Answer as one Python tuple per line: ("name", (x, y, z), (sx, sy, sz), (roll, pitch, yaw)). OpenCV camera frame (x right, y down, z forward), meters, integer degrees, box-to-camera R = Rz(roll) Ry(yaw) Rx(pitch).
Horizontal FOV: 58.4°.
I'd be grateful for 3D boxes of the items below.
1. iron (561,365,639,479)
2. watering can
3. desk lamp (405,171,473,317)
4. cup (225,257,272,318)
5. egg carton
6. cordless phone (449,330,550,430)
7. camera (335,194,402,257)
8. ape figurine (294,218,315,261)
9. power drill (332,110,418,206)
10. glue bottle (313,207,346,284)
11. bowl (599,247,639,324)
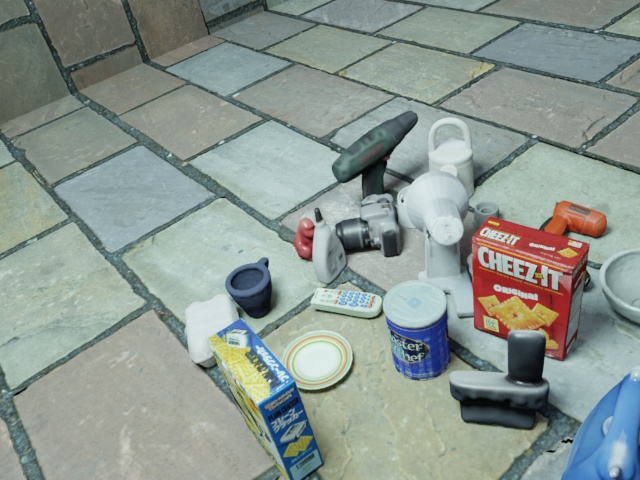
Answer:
("iron", (0.406, 0.252, 0.766), (0.118, 0.142, 0.259), (13, 45, 29))
("watering can", (0.298, -0.183, 1.295), (0.101, 0.194, 0.172), (-14, 38, -1))
("desk lamp", (0.231, 0.003, 1.068), (0.118, 0.214, 0.203), (-8, 38, 7))
("cup", (-0.128, 0.100, 1.150), (0.091, 0.095, 0.118), (8, 43, 25))
("egg carton", (-0.205, 0.172, 1.104), (0.107, 0.069, 0.150), (-18, 38, -6))
("cordless phone", (0.265, 0.189, 0.851), (0.147, 0.185, 0.094), (-2, 40, 15))
("camera", (0.101, -0.036, 1.246), (0.136, 0.101, 0.143), (-10, 38, 4))
("ape figurine", (-0.026, -0.007, 1.255), (0.078, 0.092, 0.075), (-36, 43, -26))
("power drill", (0.137, -0.164, 1.306), (0.230, 0.209, 0.075), (-30, 41, -19))
("glue bottle", (0.011, 0.004, 1.164), (0.037, 0.173, 0.078), (17, 48, 33))
("bowl", (0.563, 0.092, 0.974), (0.167, 0.075, 0.167), (-8, 38, 7))
